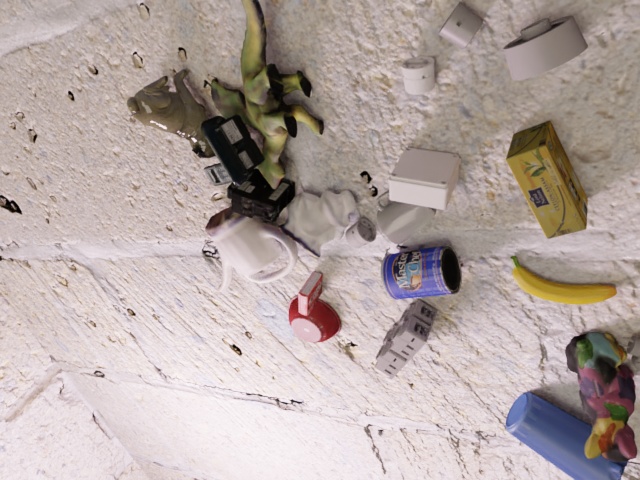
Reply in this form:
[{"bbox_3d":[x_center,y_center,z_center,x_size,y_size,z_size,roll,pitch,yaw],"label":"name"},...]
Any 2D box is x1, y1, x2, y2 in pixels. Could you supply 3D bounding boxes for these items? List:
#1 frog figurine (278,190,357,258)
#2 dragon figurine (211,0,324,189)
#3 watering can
[{"bbox_3d":[0.003,-0.057,1.137,0.138,0.123,0.158,44,98,4],"label":"frog figurine"},{"bbox_3d":[-0.139,-0.285,1.023,0.242,0.124,0.403,1,124,39],"label":"dragon figurine"},{"bbox_3d":[-0.207,0.027,1.302,0.344,0.106,0.222,-22,111,39],"label":"watering can"}]
